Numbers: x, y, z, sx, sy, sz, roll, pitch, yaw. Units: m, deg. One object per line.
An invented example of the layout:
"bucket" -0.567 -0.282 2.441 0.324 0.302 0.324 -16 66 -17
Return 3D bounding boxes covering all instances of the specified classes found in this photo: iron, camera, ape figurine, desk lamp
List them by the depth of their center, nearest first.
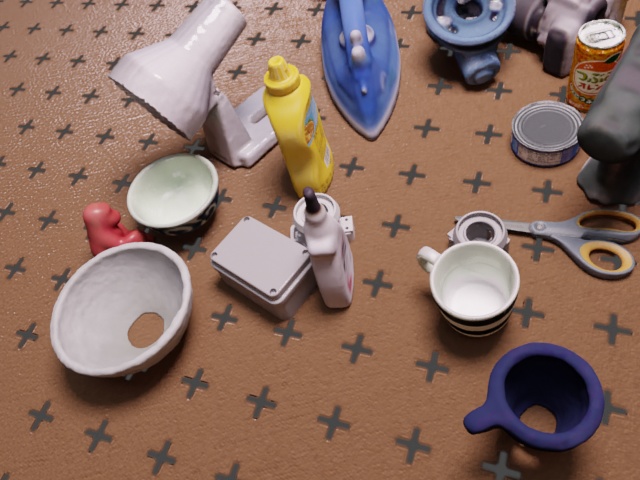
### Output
"ape figurine" -0.269 -0.013 0.736 0.076 0.092 0.077 -37 56 -12
"desk lamp" -0.144 -0.197 0.755 0.117 0.214 0.203 34 70 31
"camera" 0.332 -0.322 0.794 0.143 0.101 0.136 -42 57 -15
"iron" 0.054 -0.281 0.809 0.118 0.142 0.258 -10 55 7

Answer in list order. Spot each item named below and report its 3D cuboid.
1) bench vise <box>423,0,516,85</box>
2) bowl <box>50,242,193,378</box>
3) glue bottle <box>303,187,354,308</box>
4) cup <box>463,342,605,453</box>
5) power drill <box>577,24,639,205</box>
"bench vise" 0.178 -0.346 0.774 0.121 0.220 0.207 -31 55 -7
"bowl" -0.216 0.089 0.664 0.167 0.075 0.167 -6 55 10
"glue bottle" 0.006 0.002 0.608 0.037 0.173 0.078 -7 55 9
"cup" 0.183 0.155 0.509 0.118 0.095 0.091 -22 54 -1
"power drill" 0.341 -0.144 0.604 0.075 0.209 0.230 29 68 29
